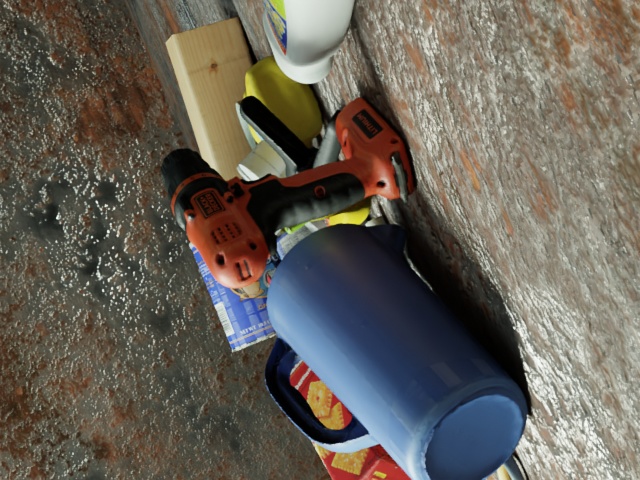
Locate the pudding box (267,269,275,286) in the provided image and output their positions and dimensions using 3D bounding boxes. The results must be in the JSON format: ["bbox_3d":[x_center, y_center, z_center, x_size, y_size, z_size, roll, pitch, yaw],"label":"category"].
[{"bbox_3d":[0.006,0.049,1.174,0.090,0.113,0.039,-130,22,-64],"label":"pudding box"}]

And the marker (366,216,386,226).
[{"bbox_3d":[0.077,0.035,1.015,0.020,0.020,0.121,107,138,-78],"label":"marker"}]

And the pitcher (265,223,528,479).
[{"bbox_3d":[0.055,0.104,0.891,0.243,0.144,0.149,47,140,51],"label":"pitcher"}]

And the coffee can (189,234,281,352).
[{"bbox_3d":[-0.083,0.050,1.269,0.103,0.102,0.140,133,115,-81],"label":"coffee can"}]

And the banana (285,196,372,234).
[{"bbox_3d":[0.017,-0.034,0.988,0.037,0.070,0.197,63,-167,8],"label":"banana"}]

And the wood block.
[{"bbox_3d":[-0.122,-0.173,1.383,0.090,0.090,0.206,-165,58,-76],"label":"wood block"}]

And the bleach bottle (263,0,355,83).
[{"bbox_3d":[-0.012,-0.182,0.841,0.251,0.068,0.102,89,156,-75],"label":"bleach bottle"}]

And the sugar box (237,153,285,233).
[{"bbox_3d":[-0.039,-0.040,1.296,0.093,0.048,0.176,43,175,22],"label":"sugar box"}]

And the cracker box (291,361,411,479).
[{"bbox_3d":[0.060,0.213,1.201,0.164,0.072,0.214,28,-161,-37],"label":"cracker box"}]

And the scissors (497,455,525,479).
[{"bbox_3d":[0.182,0.255,0.975,0.202,0.016,0.096,85,161,-66],"label":"scissors"}]

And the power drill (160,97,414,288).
[{"bbox_3d":[-0.031,-0.050,0.883,0.185,0.187,0.057,55,167,49],"label":"power drill"}]

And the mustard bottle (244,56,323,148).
[{"bbox_3d":[-0.045,-0.135,1.176,0.096,0.058,0.192,51,171,0],"label":"mustard bottle"}]

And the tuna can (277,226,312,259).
[{"bbox_3d":[-0.008,0.002,1.229,0.086,0.086,0.034,96,151,-74],"label":"tuna can"}]

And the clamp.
[{"bbox_3d":[-0.015,-0.079,1.071,0.120,0.039,0.171,25,149,28],"label":"clamp"}]
